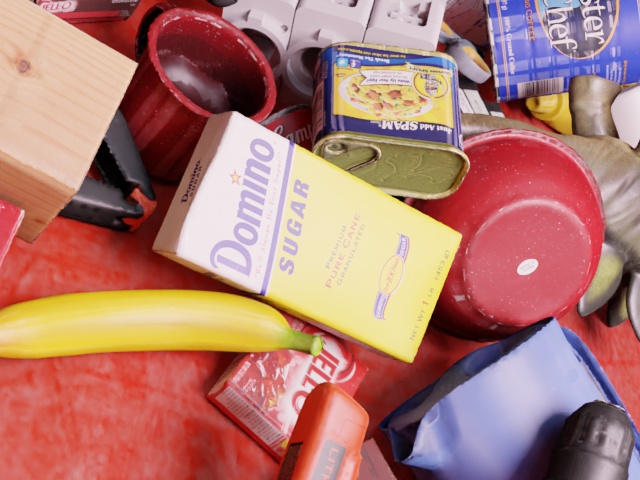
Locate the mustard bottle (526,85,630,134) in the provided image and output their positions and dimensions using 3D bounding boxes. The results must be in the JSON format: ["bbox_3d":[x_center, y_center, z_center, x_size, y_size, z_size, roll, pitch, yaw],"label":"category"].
[{"bbox_3d":[0.261,-0.148,1.055,0.191,0.058,0.096,-18,78,-45],"label":"mustard bottle"}]

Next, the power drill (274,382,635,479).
[{"bbox_3d":[0.070,0.146,0.570,0.187,0.057,0.184,24,70,-6],"label":"power drill"}]

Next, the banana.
[{"bbox_3d":[-0.099,0.047,0.604,0.197,0.070,0.037,1,89,-25],"label":"banana"}]

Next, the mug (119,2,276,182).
[{"bbox_3d":[-0.094,-0.101,0.705,0.093,0.082,0.117,-10,67,-43],"label":"mug"}]

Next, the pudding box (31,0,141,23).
[{"bbox_3d":[-0.184,-0.204,0.738,0.089,0.039,0.113,-15,71,-46],"label":"pudding box"}]

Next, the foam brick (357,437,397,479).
[{"bbox_3d":[0.018,0.165,0.623,0.052,0.051,0.078,-15,71,-46],"label":"foam brick"}]

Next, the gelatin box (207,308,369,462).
[{"bbox_3d":[-0.017,0.089,0.666,0.073,0.030,0.089,43,42,-6],"label":"gelatin box"}]

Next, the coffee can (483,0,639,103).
[{"bbox_3d":[0.220,-0.182,0.948,0.102,0.140,0.103,-7,90,-81],"label":"coffee can"}]

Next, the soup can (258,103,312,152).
[{"bbox_3d":[-0.009,-0.033,0.737,0.068,0.069,0.102,-22,77,-47],"label":"soup can"}]

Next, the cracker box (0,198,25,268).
[{"bbox_3d":[-0.250,0.041,0.478,0.164,0.072,0.213,30,44,-20],"label":"cracker box"}]

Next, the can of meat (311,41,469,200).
[{"bbox_3d":[0.043,-0.080,0.701,0.102,0.057,0.084,6,59,-8],"label":"can of meat"}]

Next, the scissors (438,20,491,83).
[{"bbox_3d":[0.116,-0.179,0.936,0.096,0.016,0.201,42,18,-9],"label":"scissors"}]

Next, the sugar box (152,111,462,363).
[{"bbox_3d":[-0.004,0.001,0.656,0.176,0.048,0.093,26,80,-27],"label":"sugar box"}]

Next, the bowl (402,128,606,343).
[{"bbox_3d":[0.134,0.007,0.739,0.162,0.162,0.055,29,11,-20],"label":"bowl"}]

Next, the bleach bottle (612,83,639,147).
[{"bbox_3d":[0.339,-0.028,0.999,0.102,0.068,0.251,-25,94,-40],"label":"bleach bottle"}]

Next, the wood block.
[{"bbox_3d":[-0.215,-0.093,0.553,0.206,0.090,0.090,29,60,-19],"label":"wood block"}]

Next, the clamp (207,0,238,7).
[{"bbox_3d":[-0.080,-0.196,0.734,0.120,0.172,0.039,-51,124,-32],"label":"clamp"}]

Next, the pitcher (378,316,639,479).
[{"bbox_3d":[0.162,0.175,0.681,0.243,0.149,0.145,57,2,5],"label":"pitcher"}]

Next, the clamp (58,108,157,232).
[{"bbox_3d":[-0.190,-0.077,0.640,0.210,0.036,0.164,48,50,-5],"label":"clamp"}]
